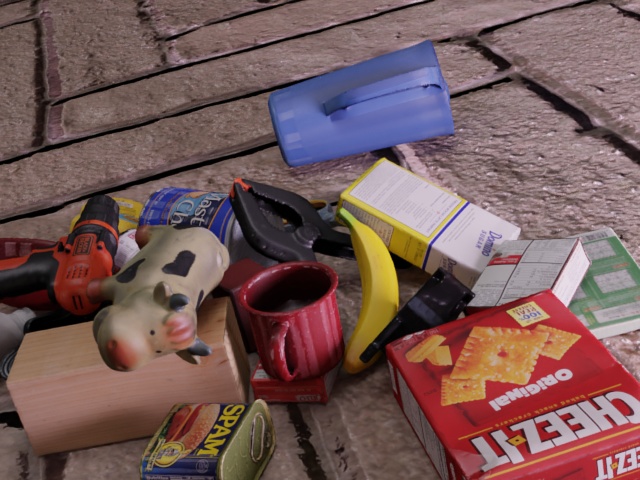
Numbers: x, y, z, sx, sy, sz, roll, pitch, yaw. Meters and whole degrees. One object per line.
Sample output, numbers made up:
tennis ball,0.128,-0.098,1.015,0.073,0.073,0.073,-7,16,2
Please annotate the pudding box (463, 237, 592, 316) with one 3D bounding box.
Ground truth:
pudding box,0.202,0.044,1.043,0.090,0.039,0.113,-2,37,39

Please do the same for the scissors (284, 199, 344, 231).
scissors,-0.007,-0.016,1.259,0.096,0.016,0.202,-26,17,-8

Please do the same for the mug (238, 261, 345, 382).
mug,-0.024,0.083,0.978,0.093,0.081,0.117,-5,28,12

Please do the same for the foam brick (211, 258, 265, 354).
foam brick,-0.075,0.067,1.104,0.051,0.078,0.053,-28,31,-24

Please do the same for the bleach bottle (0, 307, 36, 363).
bleach bottle,-0.392,0.145,1.116,0.103,0.068,0.250,10,33,36

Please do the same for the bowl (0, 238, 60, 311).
bowl,-0.333,0.043,1.251,0.162,0.055,0.162,9,12,-2

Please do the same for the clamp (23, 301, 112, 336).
clamp,-0.256,0.079,1.152,0.120,0.039,0.171,-1,4,-12

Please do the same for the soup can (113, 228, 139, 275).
soup can,-0.181,0.037,1.186,0.102,0.068,0.068,26,43,23

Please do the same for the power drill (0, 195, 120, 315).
power drill,-0.308,0.015,1.132,0.187,0.057,0.184,-7,33,3

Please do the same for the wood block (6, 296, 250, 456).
wood block,-0.178,0.129,1.019,0.206,0.091,0.090,-11,27,5

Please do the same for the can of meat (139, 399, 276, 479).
can of meat,-0.097,0.183,0.918,0.084,0.057,0.102,-4,28,23

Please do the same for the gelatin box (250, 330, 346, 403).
gelatin box,-0.020,0.121,1.029,0.073,0.030,0.089,-3,29,17

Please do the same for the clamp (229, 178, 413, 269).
clamp,-0.008,0.001,1.146,0.210,0.036,0.164,43,46,16

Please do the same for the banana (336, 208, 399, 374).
banana,0.048,0.057,1.074,0.069,0.037,0.198,13,47,-19

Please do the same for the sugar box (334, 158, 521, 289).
sugar box,0.114,-0.016,1.141,0.176,0.048,0.093,32,47,17

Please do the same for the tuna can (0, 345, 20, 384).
tuna can,-0.288,0.135,1.118,0.086,0.034,0.086,-10,27,5

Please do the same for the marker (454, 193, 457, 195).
marker,0.107,-0.046,1.301,0.121,0.020,0.020,-1,29,23

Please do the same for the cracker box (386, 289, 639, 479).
cracker box,0.164,0.136,0.873,0.164,0.072,0.214,-17,28,-7

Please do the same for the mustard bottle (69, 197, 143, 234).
mustard bottle,-0.251,-0.009,1.289,0.096,0.058,0.191,10,10,-7

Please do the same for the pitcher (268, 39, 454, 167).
pitcher,0.056,-0.182,1.458,0.243,0.149,0.145,-15,42,4

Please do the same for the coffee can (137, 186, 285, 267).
coffee can,-0.126,-0.006,1.238,0.141,0.103,0.102,8,34,35
